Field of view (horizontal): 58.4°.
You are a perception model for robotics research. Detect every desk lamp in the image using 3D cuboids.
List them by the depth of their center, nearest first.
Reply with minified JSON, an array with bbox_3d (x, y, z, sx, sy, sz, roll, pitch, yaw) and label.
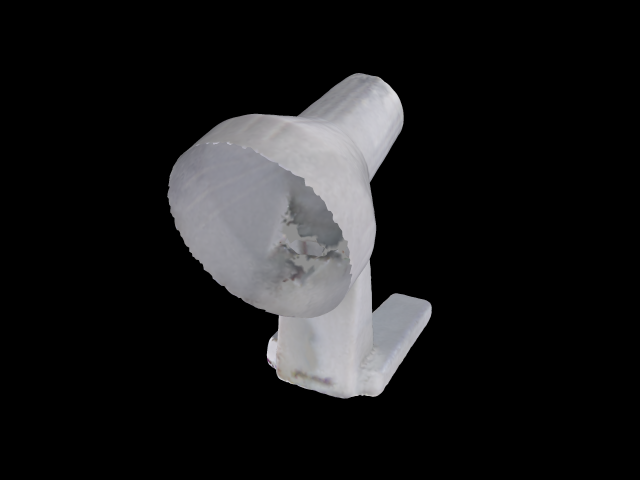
[{"bbox_3d":[0.004,0.001,0.400,0.117,0.214,0.204,12,27,25],"label":"desk lamp"}]
